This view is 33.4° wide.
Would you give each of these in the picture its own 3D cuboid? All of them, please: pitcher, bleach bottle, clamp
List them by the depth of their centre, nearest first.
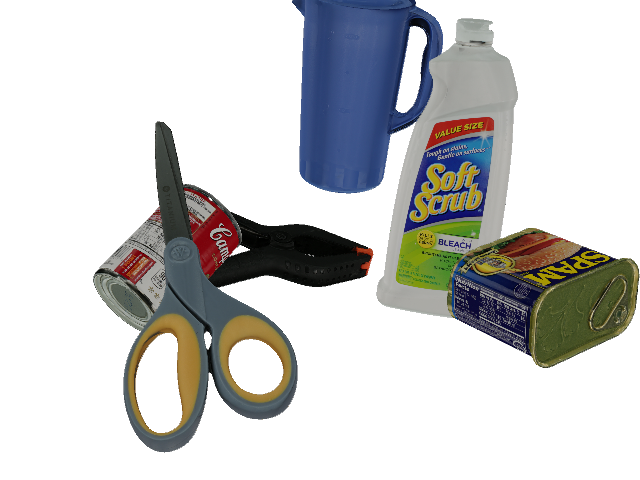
[{"bbox_3d":[0.110,-0.062,0.914,0.103,0.251,0.068,9,18,14],"label":"bleach bottle"},{"bbox_3d":[-0.048,0.016,1.091,0.210,0.036,0.164,11,29,-9],"label":"clamp"},{"bbox_3d":[0.047,-0.184,1.302,0.144,0.243,0.149,-8,28,-26],"label":"pitcher"}]

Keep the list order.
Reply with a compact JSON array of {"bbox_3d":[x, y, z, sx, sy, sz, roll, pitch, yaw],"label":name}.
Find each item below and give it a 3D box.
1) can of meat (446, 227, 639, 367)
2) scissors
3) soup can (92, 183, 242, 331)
[{"bbox_3d":[0.149,0.034,0.721,0.101,0.057,0.084,-18,27,-33],"label":"can of meat"},{"bbox_3d":[-0.055,0.017,0.567,0.096,0.201,0.016,3,-33,3],"label":"scissors"},{"bbox_3d":[-0.118,0.014,0.827,0.069,0.068,0.102,0,42,50],"label":"soup can"}]
